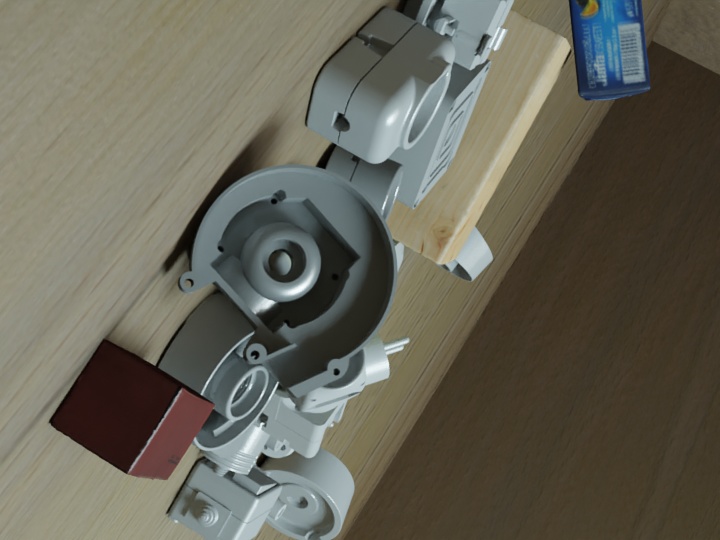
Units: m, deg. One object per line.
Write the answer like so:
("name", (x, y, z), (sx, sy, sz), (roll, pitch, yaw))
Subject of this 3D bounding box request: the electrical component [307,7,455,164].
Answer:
("electrical component", (0.017, -0.114, 0.675), (0.095, 0.059, 0.053), (-51, 167, -38))

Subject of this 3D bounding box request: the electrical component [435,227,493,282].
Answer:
("electrical component", (0.104, -0.035, 1.202), (0.064, 0.099, 0.099), (-52, 169, -7))

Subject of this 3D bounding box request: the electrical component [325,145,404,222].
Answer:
("electrical component", (0.001, -0.058, 0.757), (0.055, 0.047, 0.055), (20, 90, -83))

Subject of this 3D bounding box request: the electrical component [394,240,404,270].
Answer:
("electrical component", (0.000, 0.000, 0.925), (0.080, 0.051, 0.080), (-57, 169, -17))

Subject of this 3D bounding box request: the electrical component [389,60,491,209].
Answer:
("electrical component", (0.044, -0.113, 0.806), (0.078, 0.057, 0.113), (-50, 166, -42))

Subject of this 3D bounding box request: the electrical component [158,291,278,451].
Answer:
("electrical component", (-0.095, 0.064, 0.691), (0.099, 0.064, 0.099), (-44, 151, -32))

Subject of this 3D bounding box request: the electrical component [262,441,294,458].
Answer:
("electrical component", (-0.070, 0.146, 1.013), (0.055, 0.045, 0.045), (-41, 159, -60))

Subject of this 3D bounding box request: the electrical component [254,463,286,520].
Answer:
("electrical component", (-0.098, 0.207, 0.998), (0.048, 0.062, 0.048), (-52, 166, -19))

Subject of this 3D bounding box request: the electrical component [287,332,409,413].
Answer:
("electrical component", (-0.007, 0.058, 0.690), (0.079, 0.043, 0.077), (-17, 166, -14))

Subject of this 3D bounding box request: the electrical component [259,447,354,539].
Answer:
("electrical component", (-0.058, 0.228, 1.137), (0.060, 0.108, 0.108), (-58, 171, -46))

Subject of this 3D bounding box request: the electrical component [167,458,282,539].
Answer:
("electrical component", (-0.111, 0.189, 0.895), (0.061, 0.062, 0.096), (-60, 169, 3))

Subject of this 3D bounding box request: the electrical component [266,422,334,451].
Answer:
("electrical component", (-0.052, 0.108, 0.914), (0.052, 0.074, 0.138), (-50, 166, -43))

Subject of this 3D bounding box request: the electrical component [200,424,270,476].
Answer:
("electrical component", (-0.094, 0.127, 0.855), (0.081, 0.043, 0.043), (-60, 169, 4))

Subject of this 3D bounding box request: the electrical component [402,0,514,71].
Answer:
("electrical component", (0.079, -0.201, 0.717), (0.079, 0.063, 0.121), (-41, 158, -59))

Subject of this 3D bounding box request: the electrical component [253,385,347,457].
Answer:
("electrical component", (-0.057, 0.085, 0.786), (0.050, 0.089, 0.055), (-52, 167, -38))
